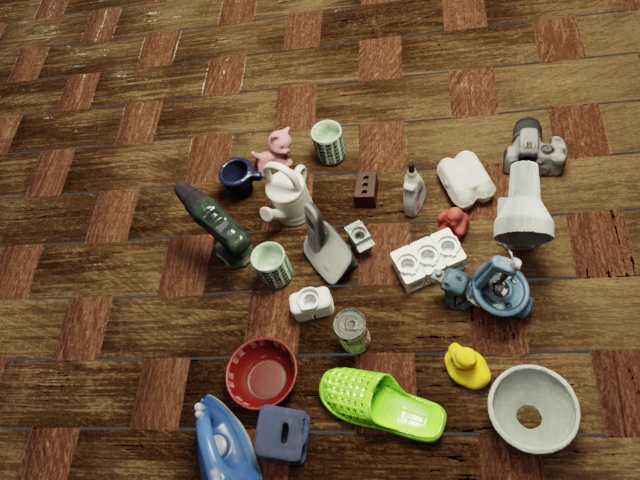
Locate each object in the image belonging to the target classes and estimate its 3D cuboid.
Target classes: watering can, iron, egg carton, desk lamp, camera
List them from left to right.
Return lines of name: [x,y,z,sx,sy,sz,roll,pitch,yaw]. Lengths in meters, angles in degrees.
iron: [-0.212,0.412,1.153,0.118,0.142,0.257,-26,58,-3]
watering can: [-0.084,-0.117,1.403,0.100,0.194,0.173,1,60,13]
egg carton: [0.353,-0.147,1.396,0.107,0.069,0.150,-22,58,-1]
desk lamp: [0.435,-0.058,1.241,0.117,0.214,0.203,2,61,14]
camera: [0.522,-0.236,1.392,0.143,0.101,0.137,3,61,15]

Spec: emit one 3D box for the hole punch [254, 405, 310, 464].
hole punch: [-0.075,0.393,1.163,0.101,0.091,0.108,-1,60,12]

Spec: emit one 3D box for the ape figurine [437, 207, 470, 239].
ape figurine: [0.312,-0.046,1.333,0.076,0.092,0.077,-21,58,0]

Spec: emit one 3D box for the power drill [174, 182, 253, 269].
power drill: [-0.242,-0.024,1.376,0.229,0.209,0.076,37,74,28]

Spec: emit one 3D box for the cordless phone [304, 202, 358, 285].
cordless phone: [0.012,0.005,1.315,0.094,0.185,0.147,-37,59,-10]

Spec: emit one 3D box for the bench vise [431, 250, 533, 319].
bench vise: [0.333,0.094,1.171,0.207,0.220,0.121,-4,59,11]

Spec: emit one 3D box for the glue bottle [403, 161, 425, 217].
glue bottle: [0.220,-0.129,1.354,0.037,0.173,0.078,16,65,21]

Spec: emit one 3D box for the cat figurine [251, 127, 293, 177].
cat figurine: [-0.125,-0.244,1.532,0.128,0.118,0.067,-26,58,-3]

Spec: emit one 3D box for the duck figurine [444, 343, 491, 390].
duck figurine: [0.300,0.252,1.165,0.077,0.086,0.104,-40,60,-12]

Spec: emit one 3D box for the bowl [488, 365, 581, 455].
bowl: [0.406,0.331,1.102,0.167,0.075,0.167,-5,59,10]

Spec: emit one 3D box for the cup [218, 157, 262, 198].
cup: [-0.198,-0.155,1.510,0.117,0.095,0.092,6,62,16]
